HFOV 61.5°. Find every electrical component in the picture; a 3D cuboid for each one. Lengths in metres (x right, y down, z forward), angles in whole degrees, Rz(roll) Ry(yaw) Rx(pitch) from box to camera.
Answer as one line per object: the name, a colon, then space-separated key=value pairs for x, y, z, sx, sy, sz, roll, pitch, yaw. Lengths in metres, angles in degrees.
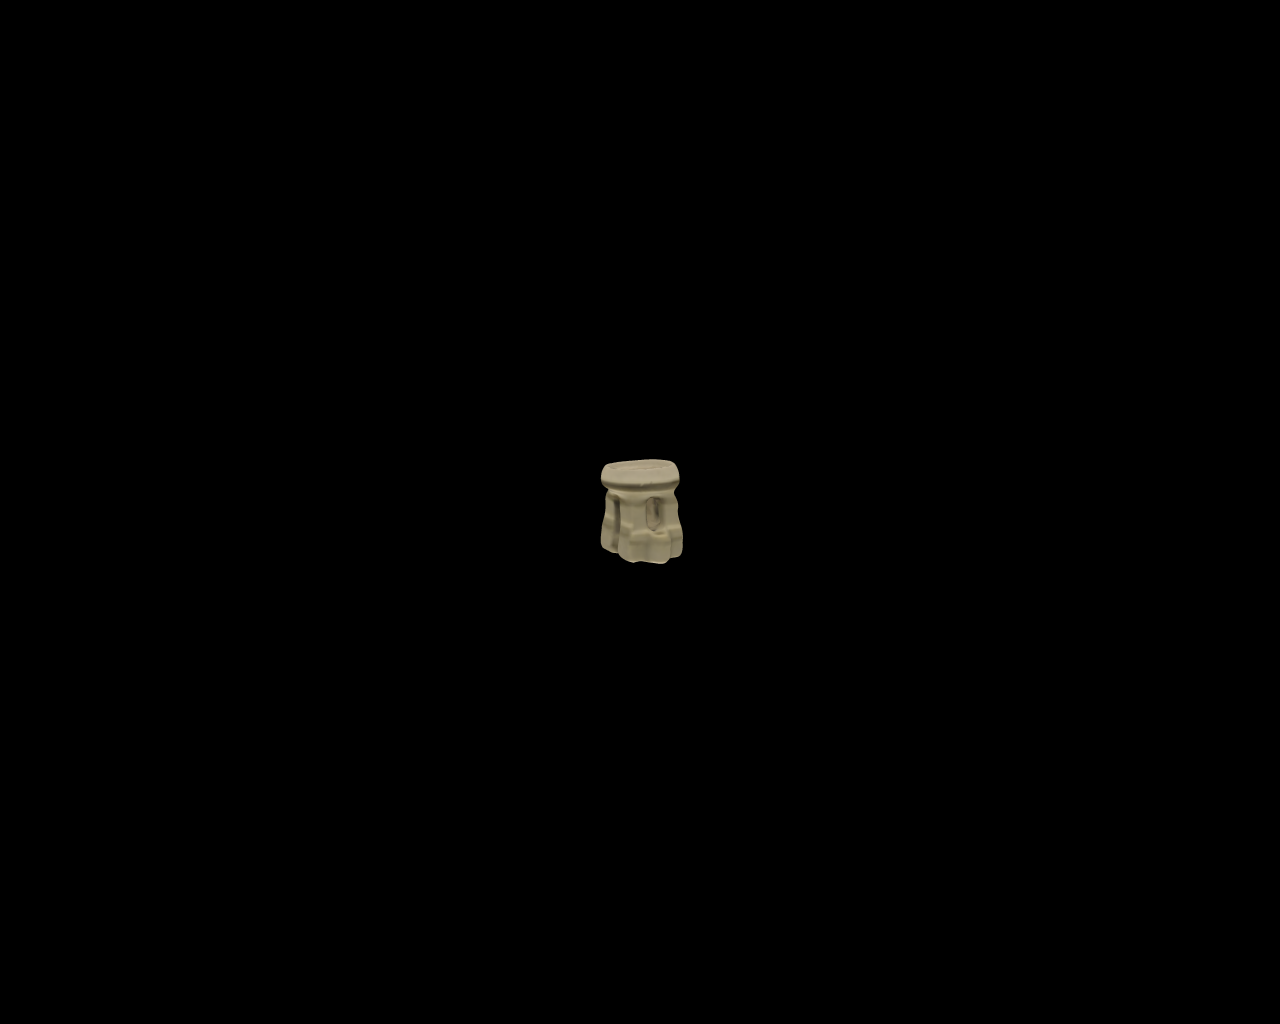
electrical component: x=0.001 y=-0.003 z=0.650 sx=0.048 sy=0.055 sz=0.066 roll=-6 pitch=13 yaw=-27
